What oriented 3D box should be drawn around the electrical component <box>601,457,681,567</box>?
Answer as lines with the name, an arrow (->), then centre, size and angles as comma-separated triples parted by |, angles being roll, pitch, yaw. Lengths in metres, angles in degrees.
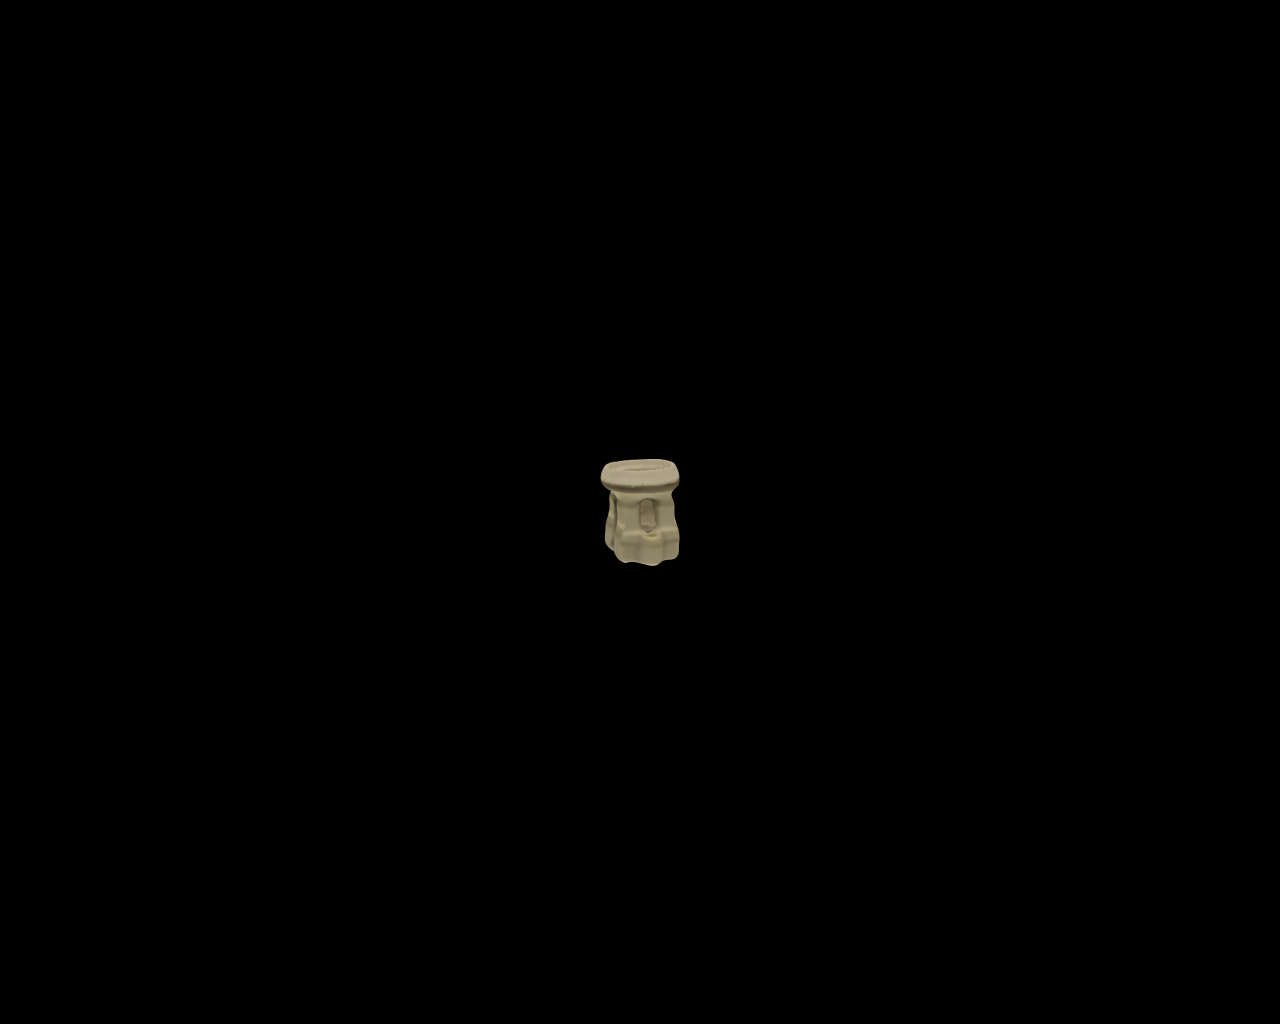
electrical component -> 0.001, -0.003, 0.650 | 0.048, 0.055, 0.066 | -4, 15, -15
